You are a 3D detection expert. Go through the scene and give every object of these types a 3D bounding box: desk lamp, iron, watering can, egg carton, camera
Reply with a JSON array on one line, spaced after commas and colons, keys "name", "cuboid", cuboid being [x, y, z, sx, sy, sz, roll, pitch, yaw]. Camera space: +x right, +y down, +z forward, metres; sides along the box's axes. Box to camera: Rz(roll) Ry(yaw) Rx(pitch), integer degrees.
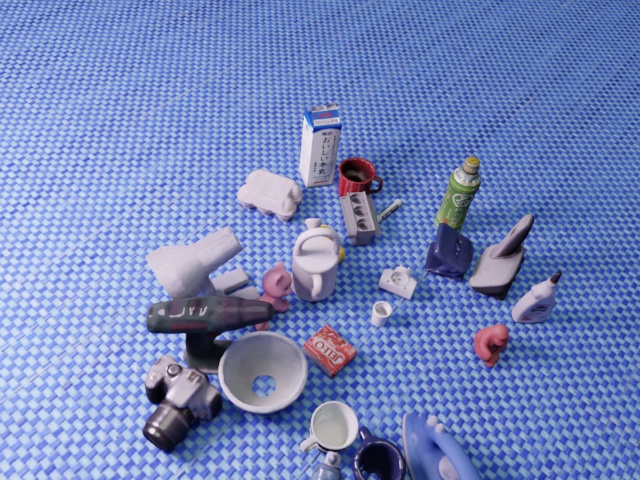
[{"name": "desk lamp", "cuboid": [-0.229, 0.071, 1.147, 0.204, 0.213, 0.117, -24, 58, -24]}, {"name": "iron", "cuboid": [0.225, 0.392, 0.993, 0.119, 0.141, 0.257, -18, 56, -20]}, {"name": "watering can", "cuboid": [-0.011, 0.032, 1.217, 0.101, 0.194, 0.172, -18, 56, -20]}, {"name": "egg carton", "cuboid": [-0.120, -0.110, 1.397, 0.150, 0.069, 0.107, 19, 52, 8]}, {"name": "camera", "cuboid": [-0.268, 0.296, 1.036, 0.143, 0.101, 0.137, 27, 53, 14]}]

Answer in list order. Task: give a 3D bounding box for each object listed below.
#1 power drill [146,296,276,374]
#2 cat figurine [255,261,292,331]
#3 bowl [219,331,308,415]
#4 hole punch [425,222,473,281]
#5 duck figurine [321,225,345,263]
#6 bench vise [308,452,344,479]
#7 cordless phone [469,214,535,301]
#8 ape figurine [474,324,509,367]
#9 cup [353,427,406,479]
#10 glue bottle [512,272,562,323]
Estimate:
[{"name": "power drill", "cuboid": [-0.200, 0.173, 1.073, 0.229, 0.208, 0.075, 3, 51, -4]}, {"name": "cat figurine", "cuboid": [-0.103, 0.111, 1.193, 0.067, 0.118, 0.128, 32, 55, 18]}, {"name": "bowl", "cuboid": [-0.108, 0.264, 1.097, 0.167, 0.075, 0.167, 3, 51, -4]}, {"name": "hole punch", "cuboid": [0.306, 0.025, 1.328, 0.101, 0.091, 0.109, 15, 51, 6]}, {"name": "duck figurine", "cuboid": [0.012, 0.005, 1.312, 0.104, 0.086, 0.078, 32, 55, 18]}, {"name": "bench vise", "cuboid": [-0.017, 0.423, 0.888, 0.121, 0.220, 0.207, 3, 51, -4]}, {"name": "cordless phone", "cuboid": [0.412, 0.033, 1.274, 0.094, 0.185, 0.148, 24, 53, 13]}, {"name": "ape figurine", "cuboid": [0.362, 0.208, 1.188, 0.078, 0.092, 0.076, -13, 54, -17]}, {"name": "cup", "cuboid": [0.091, 0.396, 1.004, 0.092, 0.095, 0.117, -15, 55, -18]}, {"name": "glue bottle", "cuboid": [0.473, 0.120, 1.219, 0.078, 0.173, 0.037, -4, 52, -9]}]
